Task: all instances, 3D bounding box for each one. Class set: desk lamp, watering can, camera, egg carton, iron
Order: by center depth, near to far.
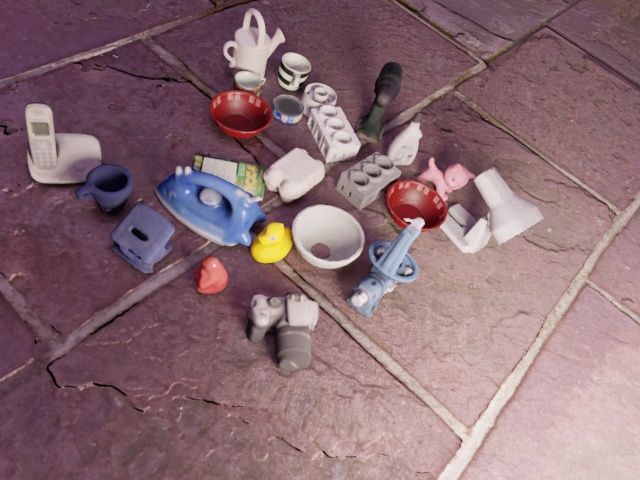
[{"bbox_3d":[-0.069,0.177,1.116,0.143,0.101,0.136,5,52,-14],"label":"camera"},{"bbox_3d":[-0.243,-0.096,1.242,0.258,0.141,0.119,25,50,2],"label":"iron"},{"bbox_3d":[0.403,-0.058,1.375,0.118,0.213,0.203,-27,65,-32],"label":"desk lamp"},{"bbox_3d":[-0.061,-0.158,1.396,0.107,0.069,0.150,37,52,12],"label":"egg carton"},{"bbox_3d":[-0.181,-0.544,1.572,0.100,0.194,0.173,38,52,13],"label":"watering can"}]

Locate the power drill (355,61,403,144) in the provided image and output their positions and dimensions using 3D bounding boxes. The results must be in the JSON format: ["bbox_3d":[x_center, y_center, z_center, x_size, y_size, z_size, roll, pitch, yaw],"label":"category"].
[{"bbox_3d":[0.164,-0.367,1.539,0.075,0.208,0.230,20,50,-2],"label":"power drill"}]

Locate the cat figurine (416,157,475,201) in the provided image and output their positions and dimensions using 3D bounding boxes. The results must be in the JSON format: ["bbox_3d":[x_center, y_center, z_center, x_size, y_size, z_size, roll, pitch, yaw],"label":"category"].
[{"bbox_3d":[0.333,-0.170,1.501,0.127,0.117,0.067,32,51,8],"label":"cat figurine"}]

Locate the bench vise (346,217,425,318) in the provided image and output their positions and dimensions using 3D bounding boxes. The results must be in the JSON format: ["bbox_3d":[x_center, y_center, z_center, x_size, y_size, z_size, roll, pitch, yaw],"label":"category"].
[{"bbox_3d":[0.151,0.061,1.198,0.121,0.219,0.207,24,50,2],"label":"bench vise"}]

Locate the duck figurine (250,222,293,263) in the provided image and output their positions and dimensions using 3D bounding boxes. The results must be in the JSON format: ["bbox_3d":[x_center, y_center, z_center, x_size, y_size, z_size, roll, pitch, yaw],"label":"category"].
[{"bbox_3d":[-0.100,-0.006,1.255,0.105,0.086,0.077,-31,67,-34],"label":"duck figurine"}]

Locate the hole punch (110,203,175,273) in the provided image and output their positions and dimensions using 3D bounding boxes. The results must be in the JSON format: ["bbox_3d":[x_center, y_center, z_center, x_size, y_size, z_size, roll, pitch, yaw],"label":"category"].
[{"bbox_3d":[-0.360,-0.004,1.167,0.108,0.091,0.101,34,51,9],"label":"hole punch"}]

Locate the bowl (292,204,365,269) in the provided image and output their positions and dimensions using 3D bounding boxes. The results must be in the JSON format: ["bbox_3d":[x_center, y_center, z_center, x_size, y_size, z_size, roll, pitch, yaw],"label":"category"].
[{"bbox_3d":[0.012,0.005,1.291,0.167,0.074,0.167,9,52,-11],"label":"bowl"}]

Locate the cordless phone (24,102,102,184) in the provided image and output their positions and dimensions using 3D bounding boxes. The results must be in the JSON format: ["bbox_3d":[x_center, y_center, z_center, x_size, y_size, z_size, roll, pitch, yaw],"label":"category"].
[{"bbox_3d":[-0.540,-0.207,1.203,0.148,0.185,0.094,-6,56,-22],"label":"cordless phone"}]

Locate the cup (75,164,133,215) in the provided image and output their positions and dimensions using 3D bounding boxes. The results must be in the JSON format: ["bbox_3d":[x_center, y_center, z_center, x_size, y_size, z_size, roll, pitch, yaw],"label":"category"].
[{"bbox_3d":[-0.452,-0.093,1.203,0.118,0.095,0.091,-28,66,-33],"label":"cup"}]

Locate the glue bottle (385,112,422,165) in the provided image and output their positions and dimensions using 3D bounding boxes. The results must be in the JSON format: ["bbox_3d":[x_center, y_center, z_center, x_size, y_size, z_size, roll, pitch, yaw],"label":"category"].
[{"bbox_3d":[0.233,-0.268,1.508,0.078,0.173,0.037,0,54,-17],"label":"glue bottle"}]

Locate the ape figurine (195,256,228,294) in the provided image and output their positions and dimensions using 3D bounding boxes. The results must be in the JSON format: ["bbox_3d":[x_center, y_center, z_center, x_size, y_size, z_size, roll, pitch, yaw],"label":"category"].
[{"bbox_3d":[-0.222,0.064,1.158,0.076,0.092,0.078,26,50,3],"label":"ape figurine"}]
